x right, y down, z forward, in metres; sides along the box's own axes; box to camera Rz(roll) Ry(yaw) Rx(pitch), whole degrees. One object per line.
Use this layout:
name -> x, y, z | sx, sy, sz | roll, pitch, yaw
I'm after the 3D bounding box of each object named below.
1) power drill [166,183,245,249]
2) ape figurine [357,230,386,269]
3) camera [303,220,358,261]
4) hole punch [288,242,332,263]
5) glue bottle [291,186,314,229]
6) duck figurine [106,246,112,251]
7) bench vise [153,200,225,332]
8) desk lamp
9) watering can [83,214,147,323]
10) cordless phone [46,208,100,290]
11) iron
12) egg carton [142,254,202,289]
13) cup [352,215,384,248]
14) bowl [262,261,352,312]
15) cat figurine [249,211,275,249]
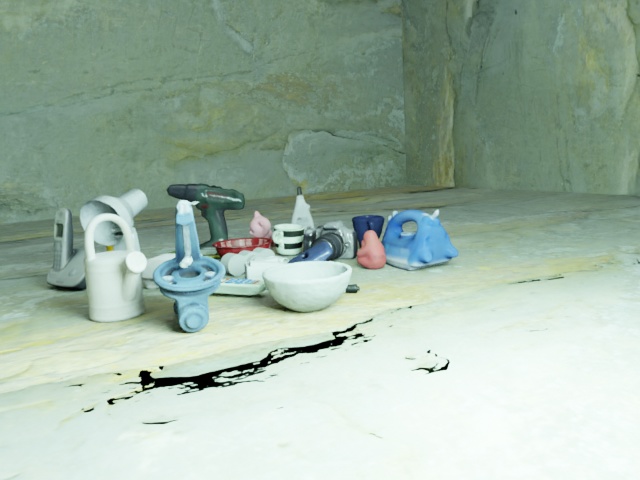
power drill -> -0.341, -0.071, 1.742 | 0.230, 0.208, 0.075 | -5, 9, -11
ape figurine -> 0.124, 0.022, 1.377 | 0.078, 0.092, 0.076 | -6, 10, -18
camera -> 0.014, 0.005, 1.488 | 0.142, 0.101, 0.137 | 1, 10, 22
hole punch -> -0.023, 0.054, 1.228 | 0.101, 0.091, 0.108 | -5, 9, -10
glue bottle -> -0.061, -0.087, 1.860 | 0.078, 0.173, 0.037 | -5, 10, -14
duck figurine -> -0.578, 0.024, 1.620 | 0.104, 0.086, 0.078 | 6, 13, 43
bench vise -> -0.245, 0.036, 1.012 | 0.122, 0.220, 0.206 | -9, 11, -31
desk lamp -> -0.492, -0.018, 1.448 | 0.117, 0.213, 0.204 | 0, 10, 17
watering can -> -0.381, 0.047, 1.068 | 0.172, 0.194, 0.101 | 0, 10, 21
cordless phone -> -0.574, 0.020, 1.331 | 0.147, 0.185, 0.094 | 3, 11, 33
iron -> 0.216, -0.012, 1.397 | 0.119, 0.141, 0.257 | -8, 10, -28
egg carton -> -0.327, 0.071, 1.292 | 0.150, 0.069, 0.107 | 0, 10, 17
cup -> 0.139, -0.018, 1.610 | 0.091, 0.095, 0.117 | -4, 9, -5
bowl -> -0.022, 0.090, 1.058 | 0.167, 0.075, 0.167 | -3, 9, 1
cat figurine -> -0.173, -0.031, 1.723 | 0.067, 0.118, 0.128 | -1, 9, 12
